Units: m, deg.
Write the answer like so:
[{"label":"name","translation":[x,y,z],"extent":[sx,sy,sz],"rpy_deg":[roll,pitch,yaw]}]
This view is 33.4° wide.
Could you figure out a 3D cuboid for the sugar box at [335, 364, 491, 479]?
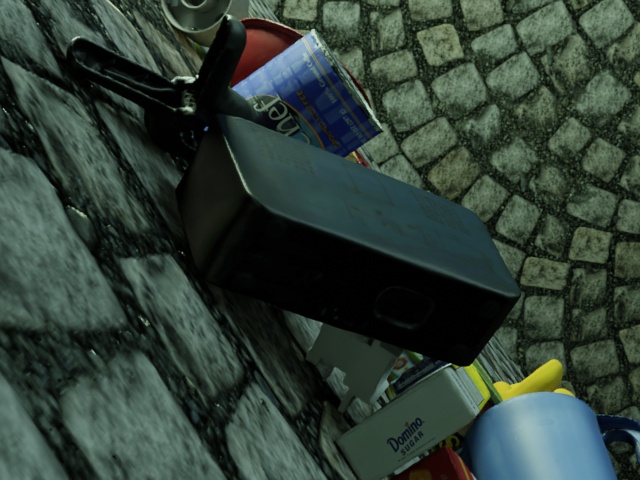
[{"label":"sugar box","translation":[0.075,0.132,0.796],"extent":[0.048,0.093,0.176],"rpy_deg":[56,9,7]}]

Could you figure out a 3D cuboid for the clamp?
[{"label":"clamp","translation":[-0.084,-0.100,0.748],"extent":[0.171,0.120,0.039],"rpy_deg":[46,44,-60]}]

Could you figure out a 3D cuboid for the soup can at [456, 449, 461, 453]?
[{"label":"soup can","translation":[0.164,0.207,1.104],"extent":[0.102,0.068,0.068],"rpy_deg":[61,10,26]}]

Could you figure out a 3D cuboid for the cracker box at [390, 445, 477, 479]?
[{"label":"cracker box","translation":[0.135,0.260,0.707],"extent":[0.213,0.072,0.164],"rpy_deg":[50,10,-31]}]

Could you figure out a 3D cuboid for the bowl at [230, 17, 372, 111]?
[{"label":"bowl","translation":[-0.032,-0.140,1.032],"extent":[0.162,0.055,0.162],"rpy_deg":[30,-17,10]}]

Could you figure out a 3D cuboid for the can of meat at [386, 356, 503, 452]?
[{"label":"can of meat","translation":[0.123,0.151,1.024],"extent":[0.102,0.084,0.057],"rpy_deg":[53,9,-23]}]

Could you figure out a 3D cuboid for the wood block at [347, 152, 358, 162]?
[{"label":"wood block","translation":[-0.026,-0.129,1.251],"extent":[0.090,0.090,0.206],"rpy_deg":[52,9,-19]}]

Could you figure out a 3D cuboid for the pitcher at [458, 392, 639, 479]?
[{"label":"pitcher","translation":[0.224,0.258,0.927],"extent":[0.144,0.149,0.243],"rpy_deg":[21,32,-24]}]

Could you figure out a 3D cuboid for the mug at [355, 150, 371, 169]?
[{"label":"mug","translation":[0.025,-0.069,1.336],"extent":[0.117,0.081,0.093],"rpy_deg":[60,9,25]}]

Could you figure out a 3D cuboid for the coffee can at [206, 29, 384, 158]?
[{"label":"coffee can","translation":[-0.033,-0.092,0.882],"extent":[0.103,0.140,0.103],"rpy_deg":[54,9,-12]}]
